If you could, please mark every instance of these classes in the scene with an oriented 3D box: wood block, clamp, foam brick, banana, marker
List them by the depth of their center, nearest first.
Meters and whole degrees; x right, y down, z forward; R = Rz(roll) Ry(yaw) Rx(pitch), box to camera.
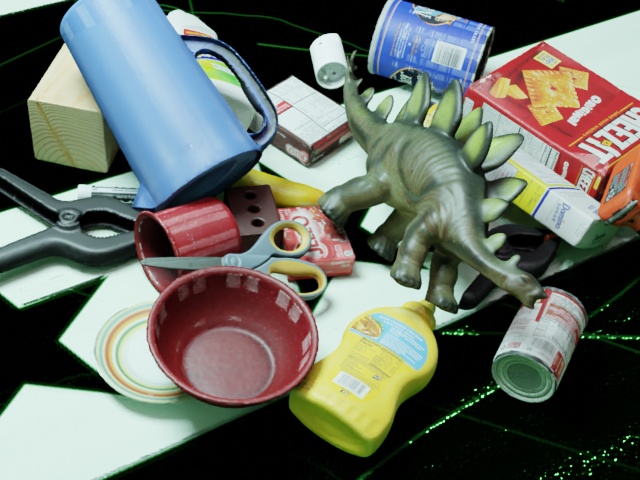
[{"bbox_3d":[-0.275,-0.020,1.148,0.209,0.036,0.164,-1,46,-11],"label":"clamp"},{"bbox_3d":[-0.073,-0.016,1.161,0.053,0.051,0.078,-6,46,-14],"label":"foam brick"},{"bbox_3d":[0.186,0.013,1.178,0.171,0.039,0.120,-17,53,-32],"label":"clamp"},{"bbox_3d":[-0.211,-0.050,1.201,0.121,0.020,0.020,2,45,-5],"label":"marker"},{"bbox_3d":[-0.086,-0.076,1.231,0.198,0.037,0.069,29,49,21],"label":"banana"},{"bbox_3d":[-0.266,-0.186,1.280,0.090,0.091,0.206,11,45,5],"label":"wood block"}]

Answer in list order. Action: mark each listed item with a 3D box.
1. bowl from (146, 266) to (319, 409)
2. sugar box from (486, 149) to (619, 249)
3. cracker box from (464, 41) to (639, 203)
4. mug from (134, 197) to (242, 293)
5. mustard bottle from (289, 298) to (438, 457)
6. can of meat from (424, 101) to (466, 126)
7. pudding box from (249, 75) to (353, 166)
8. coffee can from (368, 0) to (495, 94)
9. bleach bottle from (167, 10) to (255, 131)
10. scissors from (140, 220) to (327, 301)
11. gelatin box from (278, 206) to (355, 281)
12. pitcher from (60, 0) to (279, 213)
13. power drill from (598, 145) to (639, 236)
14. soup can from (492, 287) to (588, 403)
[{"bbox_3d":[-0.084,0.102,1.007,0.162,0.055,0.162,6,47,-7],"label":"bowl"},{"bbox_3d":[0.253,-0.055,1.228,0.176,0.048,0.093,43,25,28],"label":"sugar box"},{"bbox_3d":[0.306,-0.147,1.332,0.163,0.072,0.214,-32,58,-33],"label":"cracker box"},{"bbox_3d":[-0.130,0.014,1.107,0.081,0.093,0.117,-21,81,-33],"label":"mug"},{"bbox_3d":[0.060,0.118,1.039,0.096,0.058,0.191,29,48,20],"label":"mustard bottle"},{"bbox_3d":[0.140,-0.120,1.293,0.084,0.057,0.102,24,47,14],"label":"can of meat"},{"bbox_3d":[-0.025,-0.148,1.312,0.114,0.039,0.089,36,50,23],"label":"pudding box"},{"bbox_3d":[0.145,-0.247,1.389,0.140,0.103,0.102,19,45,11],"label":"coffee can"},{"bbox_3d":[-0.160,-0.221,1.333,0.102,0.068,0.251,12,32,-31],"label":"bleach bottle"},{"bbox_3d":[-0.082,0.009,1.080,0.201,0.016,0.096,17,58,-24],"label":"scissors"},{"bbox_3d":[-0.008,0.002,1.168,0.073,0.030,0.089,-5,45,-13],"label":"gelatin box"},{"bbox_3d":[-0.168,-0.160,1.156,0.149,0.145,0.243,-22,78,-54],"label":"pitcher"},{"bbox_3d":[0.406,-0.020,1.182,0.187,0.057,0.184,37,46,-5],"label":"power drill"},{"bbox_3d":[0.220,0.104,1.068,0.068,0.068,0.102,23,47,15],"label":"soup can"}]
